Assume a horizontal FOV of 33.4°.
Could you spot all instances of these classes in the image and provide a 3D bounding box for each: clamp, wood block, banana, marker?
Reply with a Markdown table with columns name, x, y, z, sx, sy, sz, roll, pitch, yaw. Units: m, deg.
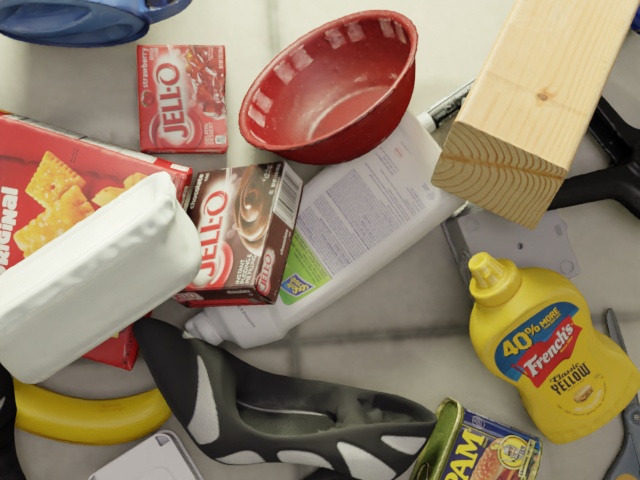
| name | x | y | z | sx | sy | sz | roll | pitch | yaw |
| --- | --- | --- | --- | --- | --- | --- | --- | --- | --- |
| clamp | 0.259 | -0.056 | 0.905 | 0.210 | 0.036 | 0.164 | 28 | 59 | -10 |
| wood block | 0.173 | -0.125 | 0.838 | 0.091 | 0.090 | 0.206 | 26 | 61 | 7 |
| banana | -0.203 | 0.130 | 0.861 | 0.197 | 0.037 | 0.069 | 6 | 68 | -9 |
| marker | 0.130 | -0.128 | 0.919 | 0.121 | 0.020 | 0.020 | -36 | 93 | -7 |

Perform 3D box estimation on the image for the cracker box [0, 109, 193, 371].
| name | x | y | z | sx | sy | sz | roll | pitch | yaw |
| --- | --- | --- | --- | --- | --- | --- | --- | --- | --- |
| cracker box | -0.224 | -0.008 | 0.832 | 0.213 | 0.072 | 0.164 | 17 | 95 | -7 |

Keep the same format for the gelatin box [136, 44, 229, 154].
| name | x | y | z | sx | sy | sz | roll | pitch | yaw |
| --- | --- | --- | --- | --- | --- | --- | --- | --- | --- |
| gelatin box | -0.113 | -0.116 | 0.881 | 0.073 | 0.030 | 0.089 | -1 | 88 | -7 |

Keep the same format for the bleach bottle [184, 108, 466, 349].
| name | x | y | z | sx | sy | sz | roll | pitch | yaw |
| --- | --- | --- | --- | --- | --- | --- | --- | --- | --- |
| bleach bottle | -0.006 | 0.001 | 0.875 | 0.251 | 0.068 | 0.102 | -35 | 80 | -3 |

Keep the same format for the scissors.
| name | x | y | z | sx | sy | sz | roll | pitch | yaw |
| --- | --- | --- | --- | --- | --- | --- | --- | --- | --- |
| scissors | 0.260 | 0.169 | 0.927 | 0.096 | 0.016 | 0.202 | -29 | 92 | -7 |

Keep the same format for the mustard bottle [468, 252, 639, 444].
| name | x | y | z | sx | sy | sz | roll | pitch | yaw |
| --- | --- | --- | --- | --- | --- | --- | --- | --- | --- |
| mustard bottle | 0.177 | 0.078 | 0.862 | 0.096 | 0.058 | 0.191 | -37 | 118 | 9 |

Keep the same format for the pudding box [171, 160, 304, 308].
| name | x | y | z | sx | sy | sz | roll | pitch | yaw |
| --- | --- | --- | --- | --- | --- | --- | --- | --- | --- |
| pudding box | -0.067 | -0.003 | 0.839 | 0.090 | 0.039 | 0.113 | -4 | 58 | 32 |

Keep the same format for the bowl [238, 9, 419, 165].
| name | x | y | z | sx | sy | sz | roll | pitch | yaw |
| --- | --- | --- | --- | --- | --- | --- | --- | --- | --- |
| bowl | 0.016 | -0.112 | 0.856 | 0.162 | 0.162 | 0.055 | -41 | 126 | -7 |

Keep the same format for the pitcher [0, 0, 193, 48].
| name | x | y | z | sx | sy | sz | roll | pitch | yaw |
| --- | --- | --- | --- | --- | --- | --- | --- | --- | --- |
| pitcher | -0.186 | -0.279 | 0.830 | 0.148 | 0.145 | 0.243 | 5 | 83 | -41 |

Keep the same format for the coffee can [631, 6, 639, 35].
| name | x | y | z | sx | sy | sz | roll | pitch | yaw |
| --- | --- | --- | --- | --- | --- | --- | --- | --- | --- |
| coffee can | 0.248 | -0.251 | 0.896 | 0.140 | 0.103 | 0.103 | 33 | 84 | -6 |

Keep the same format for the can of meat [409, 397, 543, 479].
| name | x | y | z | sx | sy | sz | roll | pitch | yaw |
| --- | --- | --- | --- | --- | --- | --- | --- | --- | --- |
| can of meat | 0.128 | 0.195 | 0.890 | 0.084 | 0.057 | 0.102 | 23 | 86 | -9 |
